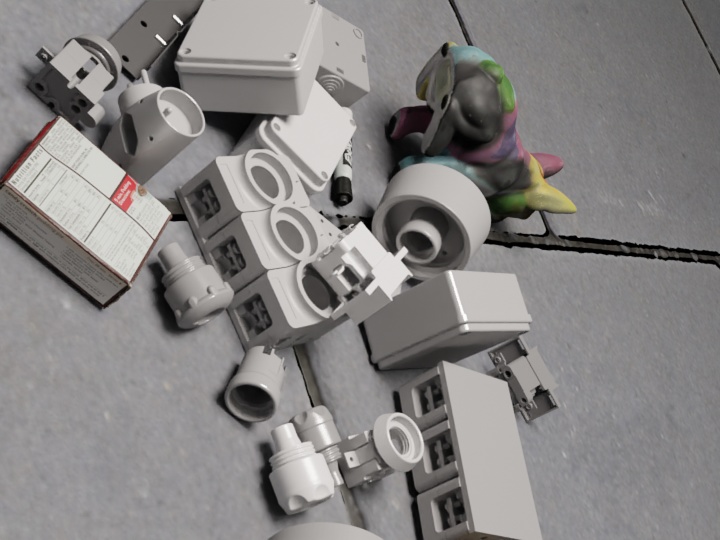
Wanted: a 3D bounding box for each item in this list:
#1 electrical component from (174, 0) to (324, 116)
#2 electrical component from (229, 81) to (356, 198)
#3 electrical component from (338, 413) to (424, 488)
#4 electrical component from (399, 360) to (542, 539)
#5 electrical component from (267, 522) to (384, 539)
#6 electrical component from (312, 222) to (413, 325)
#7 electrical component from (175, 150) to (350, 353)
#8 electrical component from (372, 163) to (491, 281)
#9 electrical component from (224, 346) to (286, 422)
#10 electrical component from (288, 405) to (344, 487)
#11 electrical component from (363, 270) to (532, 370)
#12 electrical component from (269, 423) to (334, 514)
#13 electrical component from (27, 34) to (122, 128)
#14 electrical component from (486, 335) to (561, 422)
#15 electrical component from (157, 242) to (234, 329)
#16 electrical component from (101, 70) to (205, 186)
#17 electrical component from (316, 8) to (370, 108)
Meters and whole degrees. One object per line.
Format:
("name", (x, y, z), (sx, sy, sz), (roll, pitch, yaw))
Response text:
("electrical component", (-0.093, -0.187, 0.935), (0.108, 0.109, 0.056), (-78, 169, -46))
("electrical component", (-0.058, -0.115, 0.967), (0.078, 0.057, 0.113), (45, 37, -17))
("electrical component", (0.017, 0.143, 0.854), (0.066, 0.055, 0.048), (-2, 65, -51))
("electrical component", (0.090, 0.165, 0.918), (0.089, 0.062, 0.150), (21, 48, -40))
("electrical component", (-0.022, 0.211, 0.713), (0.108, 0.108, 0.060), (38, 33, -25))
("electrical component", (0.000, 0.000, 0.848), (0.063, 0.042, 0.081), (51, 34, -5))
("electrical component", (-0.071, -0.017, 0.869), (0.089, 0.062, 0.150), (-10, 71, -53))
("electrical component", (0.063, -0.039, 1.013), (0.108, 0.108, 0.060), (47, 42, -13))
("electrical component", (-0.076, 0.084, 0.804), (0.040, 0.040, 0.046), (43, 31, -18))
("electrical component", (-0.030, 0.137, 0.822), (0.035, 0.035, 0.061), (-10, 73, -53))
("electrical component", (0.077, 0.045, 0.955), (0.109, 0.109, 0.056), (3, 66, -49))
("electrical component", (-0.047, 0.144, 0.788), (0.043, 0.043, 0.062), (-2, 63, -51))
("electrical component", (-0.213, -0.148, 0.817), (0.066, 0.048, 0.055), (44, 44, -18))
("electrical component", (0.156, 0.111, 1.060), (0.064, 0.042, 0.081), (-21, 79, -51))
("electrical component", (-0.127, 0.009, 0.799), (0.062, 0.048, 0.048), (56, 34, 10))
("electrical component", (-0.163, -0.115, 0.823), (0.043, 0.077, 0.079), (7, 57, -47))
("electrical component", (-0.038, -0.215, 1.080), (0.100, 0.048, 0.099), (22, 50, -39))
